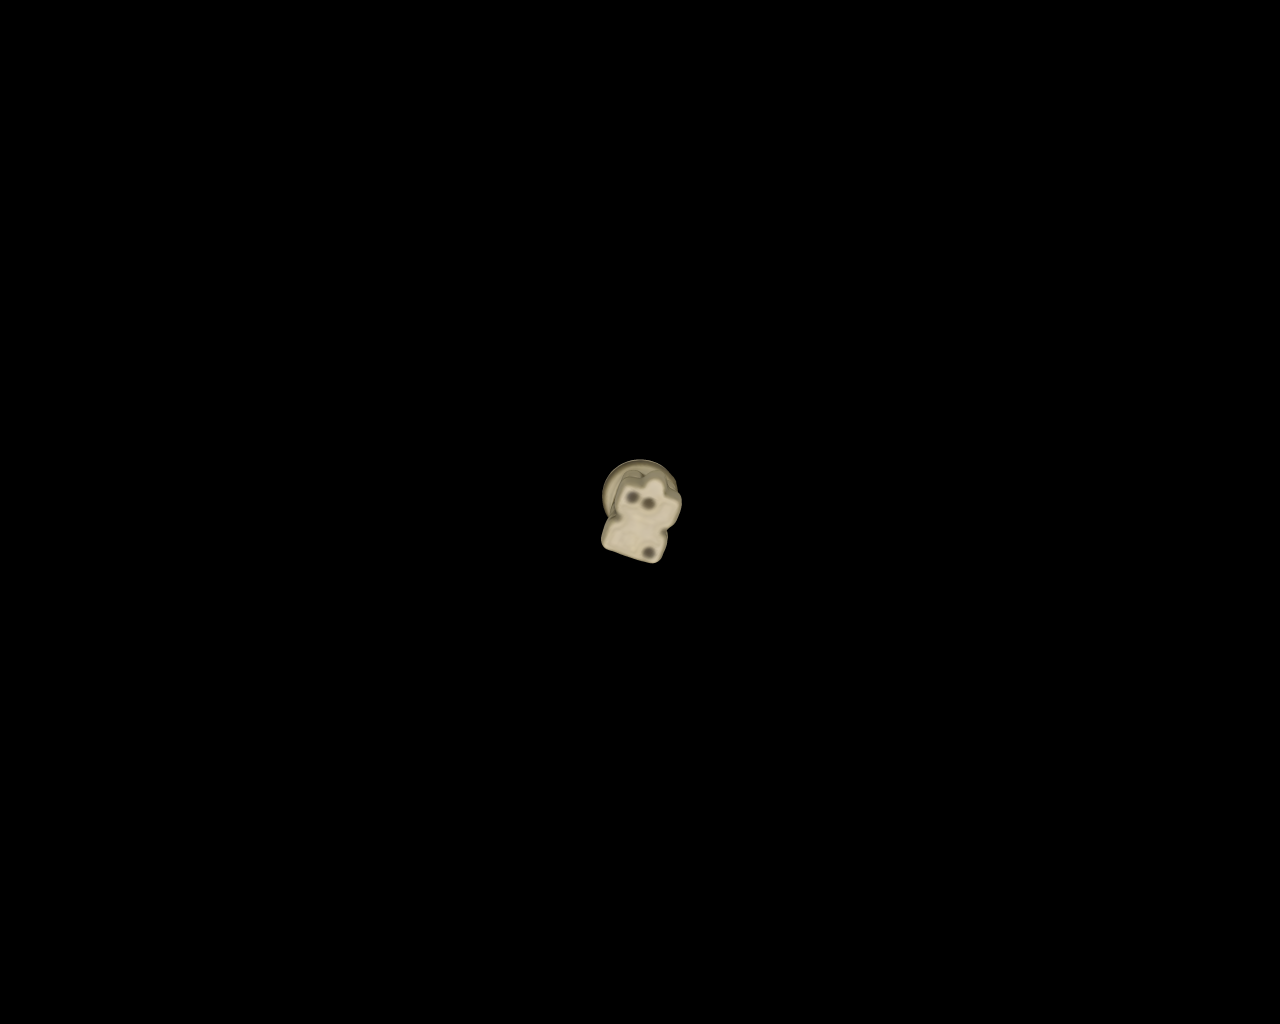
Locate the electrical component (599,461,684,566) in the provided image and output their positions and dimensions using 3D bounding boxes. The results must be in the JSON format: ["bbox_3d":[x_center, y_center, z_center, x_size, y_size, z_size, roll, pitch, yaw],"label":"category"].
[{"bbox_3d":[0.001,-0.003,0.650,0.048,0.066,0.055,19,20,-7],"label":"electrical component"}]
